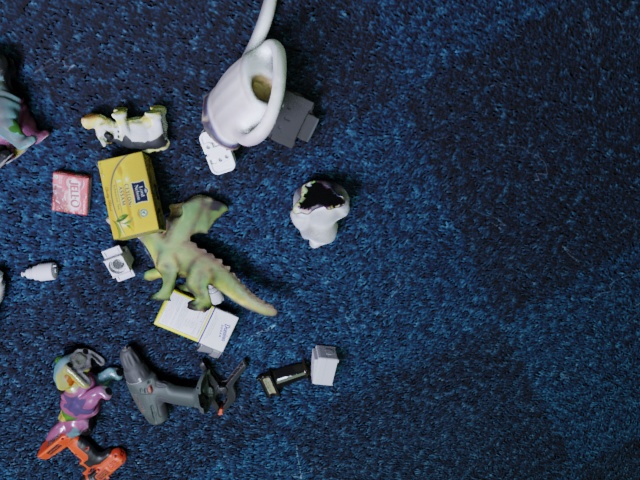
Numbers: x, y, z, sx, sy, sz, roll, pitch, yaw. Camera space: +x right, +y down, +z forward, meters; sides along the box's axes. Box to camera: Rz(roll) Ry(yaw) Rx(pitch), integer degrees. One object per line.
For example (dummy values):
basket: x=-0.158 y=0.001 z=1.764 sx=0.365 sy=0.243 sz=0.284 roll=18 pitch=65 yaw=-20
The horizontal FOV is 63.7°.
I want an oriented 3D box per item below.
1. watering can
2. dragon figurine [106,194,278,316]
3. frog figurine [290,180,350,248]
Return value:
watering can: x=-0.139 y=-0.323 z=1.019 sx=0.103 sy=0.355 sz=0.221 roll=19 pitch=147 yaw=-37
dragon figurine: x=-0.273 y=0.021 z=1.158 sx=0.410 sy=0.123 sz=0.241 roll=13 pitch=99 yaw=-6
frog figurine: x=0.004 y=-0.060 z=1.186 sx=0.138 sy=0.125 sz=0.156 roll=-24 pitch=149 yaw=-6
